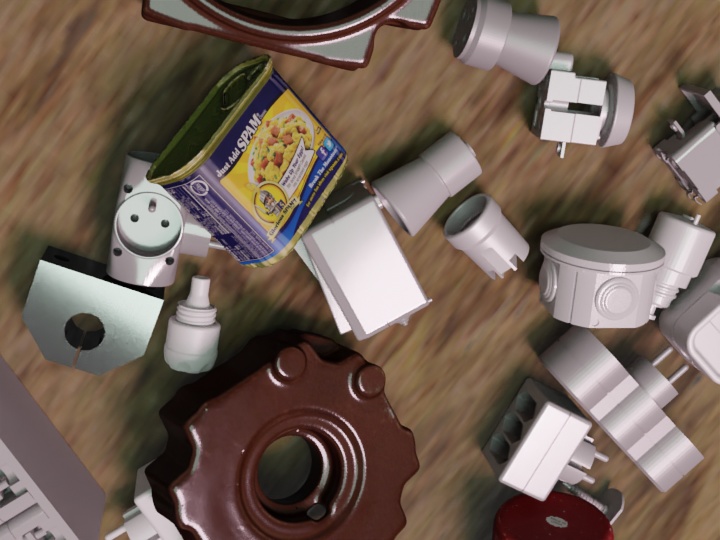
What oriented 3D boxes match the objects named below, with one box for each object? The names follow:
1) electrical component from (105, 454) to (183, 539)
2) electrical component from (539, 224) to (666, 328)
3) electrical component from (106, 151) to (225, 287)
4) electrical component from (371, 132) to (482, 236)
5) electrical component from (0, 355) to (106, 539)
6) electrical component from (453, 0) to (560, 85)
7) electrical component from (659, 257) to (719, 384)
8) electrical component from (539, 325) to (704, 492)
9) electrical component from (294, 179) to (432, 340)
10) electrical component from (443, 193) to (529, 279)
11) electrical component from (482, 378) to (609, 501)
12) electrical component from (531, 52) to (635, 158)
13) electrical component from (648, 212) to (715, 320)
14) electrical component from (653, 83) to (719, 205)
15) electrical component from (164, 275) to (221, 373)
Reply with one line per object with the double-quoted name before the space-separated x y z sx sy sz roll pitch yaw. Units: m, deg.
"electrical component" -0.134 0.169 0.725 0.077 0.047 0.065 -31 107 1
"electrical component" 0.157 0.002 0.709 0.080 0.080 0.051 1 110 -9
"electrical component" -0.114 -0.029 0.677 0.079 0.044 0.077 10 103 -11
"electrical component" 0.046 -0.058 0.696 0.065 0.044 0.044 -38 107 -2
"electrical component" -0.231 0.121 0.675 0.062 0.089 0.150 -31 107 0
"electrical component" 0.092 -0.145 0.677 0.055 0.045 0.045 14 102 -12
"electrical component" 0.258 0.025 0.740 0.095 0.059 0.053 -43 107 4
"electrical component" 0.195 0.084 0.750 0.074 0.052 0.138 -43 107 4
"electrical component" 0.000 0.000 0.693 0.061 0.061 0.096 -29 107 0
"electrical component" 0.085 -0.021 0.712 0.040 0.040 0.046 -44 112 4
"electrical component" 0.139 0.126 0.755 0.077 0.047 0.065 27 100 -15
"electrical component" 0.144 -0.105 0.696 0.055 0.048 0.066 7 104 -3
"electrical component" 0.211 -0.004 0.735 0.040 0.040 0.078 18 102 -13
"electrical component" 0.236 -0.082 0.718 0.064 0.042 0.081 -41 106 7
"electrical component" -0.108 0.034 0.700 0.035 0.035 0.061 8 101 -11
